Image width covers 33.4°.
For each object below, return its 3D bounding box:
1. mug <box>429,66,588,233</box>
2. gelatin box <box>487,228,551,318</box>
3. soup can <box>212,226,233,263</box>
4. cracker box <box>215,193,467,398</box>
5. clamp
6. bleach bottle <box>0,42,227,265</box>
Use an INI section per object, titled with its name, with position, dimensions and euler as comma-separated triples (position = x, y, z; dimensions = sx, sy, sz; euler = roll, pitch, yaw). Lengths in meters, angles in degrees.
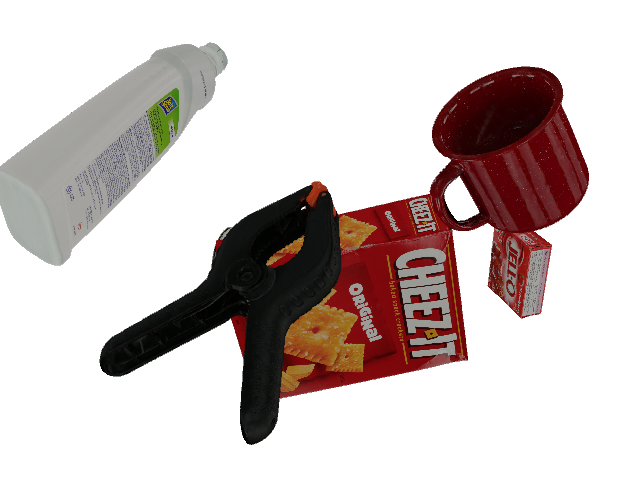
[mug]
position = 0.126, -0.052, 0.737
dimensions = 0.117, 0.081, 0.093
euler = -41, 36, -9
[gelatin box]
position = 0.216, 0.028, 1.169
dimensions = 0.030, 0.089, 0.073
euler = -10, 30, -20
[soup can]
position = -0.069, 0.026, 1.266
dimensions = 0.102, 0.068, 0.068
euler = 14, 5, 21
[cracker box]
position = 0.023, 0.059, 1.004
dimensions = 0.213, 0.164, 0.072
euler = -12, 37, 2
[clamp]
position = -0.034, 0.039, 0.621
dimensions = 0.120, 0.171, 0.039
euler = 31, -22, 29
[bleach bottle]
position = -0.172, -0.093, 0.951
dimensions = 0.068, 0.102, 0.250
euler = 30, 55, 21
